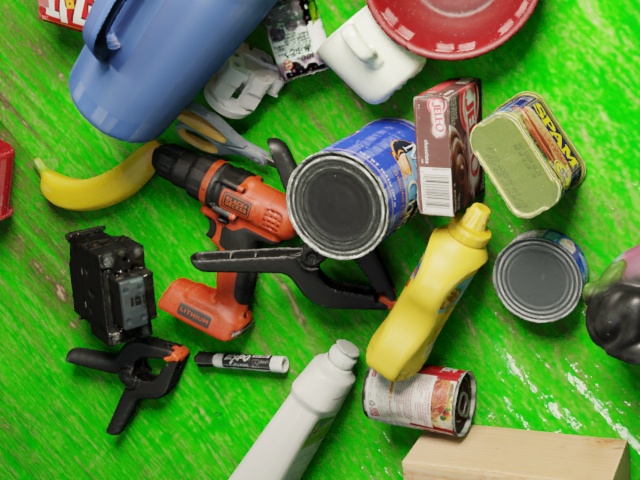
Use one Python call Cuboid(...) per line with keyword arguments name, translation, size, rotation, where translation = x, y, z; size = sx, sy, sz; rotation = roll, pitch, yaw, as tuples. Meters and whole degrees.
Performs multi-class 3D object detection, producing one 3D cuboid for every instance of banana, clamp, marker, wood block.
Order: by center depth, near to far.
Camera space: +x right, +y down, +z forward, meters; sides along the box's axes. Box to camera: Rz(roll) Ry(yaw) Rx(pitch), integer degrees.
Cuboid(name="wood block", translation=(0.197, 0.249, 1.068), size=(0.206, 0.090, 0.090), rotation=(1, 109, 27))
Cuboid(name="clamp", translation=(-0.007, 0.001, 1.079), size=(0.210, 0.036, 0.165), rotation=(25, 114, -7))
Cuboid(name="banana", translation=(-0.254, -0.069, 1.220), size=(0.198, 0.037, 0.069), rotation=(-5, 106, 29))
Cuboid(name="marker", translation=(-0.092, 0.139, 1.222), size=(0.121, 0.020, 0.020), rotation=(0, 108, 28))
Cuboid(name="clamp", translation=(-0.233, 0.156, 1.292), size=(0.172, 0.039, 0.120), rotation=(-36, 95, 29))

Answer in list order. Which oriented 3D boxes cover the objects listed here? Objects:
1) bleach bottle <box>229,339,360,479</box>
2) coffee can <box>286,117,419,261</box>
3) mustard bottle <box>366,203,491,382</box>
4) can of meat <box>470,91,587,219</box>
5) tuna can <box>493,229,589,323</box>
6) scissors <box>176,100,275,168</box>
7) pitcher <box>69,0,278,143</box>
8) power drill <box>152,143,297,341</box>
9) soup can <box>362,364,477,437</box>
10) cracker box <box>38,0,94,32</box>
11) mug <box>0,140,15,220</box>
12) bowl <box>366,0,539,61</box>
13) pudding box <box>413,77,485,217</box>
Cuboid(name="bleach bottle", translation=(-0.025, 0.210, 1.178), size=(0.068, 0.102, 0.251), rotation=(38, 114, 15))
Cuboid(name="coffee can", translation=(0.045, -0.051, 1.007), size=(0.103, 0.140, 0.103), rotation=(10, 112, 25))
Cuboid(name="mustard bottle", translation=(0.113, 0.045, 1.033), size=(0.058, 0.096, 0.192), rotation=(35, 121, 14))
Cuboid(name="can of meat", translation=(0.185, -0.076, 0.958), size=(0.058, 0.083, 0.102), rotation=(-33, 91, 32))
Cuboid(name="tuna can", translation=(0.210, 0.033, 1.015), size=(0.086, 0.033, 0.086), rotation=(10, 112, 25))
Cuboid(name="scissors", translation=(-0.075, -0.087, 1.124), size=(0.201, 0.016, 0.096), rotation=(33, 161, -11))
Cuboid(name="pitcher", translation=(-0.142, -0.199, 0.974), size=(0.149, 0.145, 0.243), rotation=(25, 132, -24))
Cuboid(name="power drill", translation=(-0.119, 0.003, 1.163), size=(0.184, 0.057, 0.188), rotation=(27, 118, 17))
Cuboid(name="soup can", translation=(0.102, 0.161, 1.099), size=(0.102, 0.068, 0.068), rotation=(6, 111, 26))
Cuboid(name="cracker box", translation=(-0.211, -0.308, 1.065), size=(0.164, 0.072, 0.214), rotation=(20, 129, 21))
Cuboid(name="mug", translation=(-0.414, -0.080, 1.279), size=(0.117, 0.093, 0.081), rotation=(40, 124, 52))
Cuboid(name="bowl", translation=(0.119, -0.241, 0.939), size=(0.162, 0.055, 0.162), rotation=(4, 106, 14))
Cuboid(name="pudding box", translation=(0.121, -0.087, 0.985), size=(0.039, 0.089, 0.113), rotation=(7, 112, 27))
